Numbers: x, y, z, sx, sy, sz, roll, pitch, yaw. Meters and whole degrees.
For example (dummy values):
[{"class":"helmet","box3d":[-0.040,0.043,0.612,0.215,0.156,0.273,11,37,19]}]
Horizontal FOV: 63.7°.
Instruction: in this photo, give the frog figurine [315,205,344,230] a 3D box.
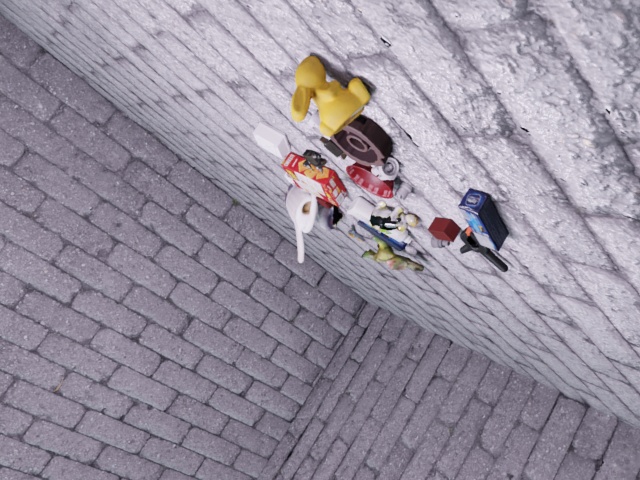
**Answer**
[{"class":"frog figurine","box3d":[0.007,-0.111,2.215,0.160,0.123,0.137,13,179,33]}]

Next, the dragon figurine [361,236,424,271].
[{"class":"dragon figurine","box3d":[0.309,0.074,2.108,0.244,0.121,0.411,29,-170,14]}]

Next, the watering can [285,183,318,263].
[{"class":"watering can","box3d":[-0.081,-0.098,2.143,0.104,0.341,0.228,1,-152,-24]}]
